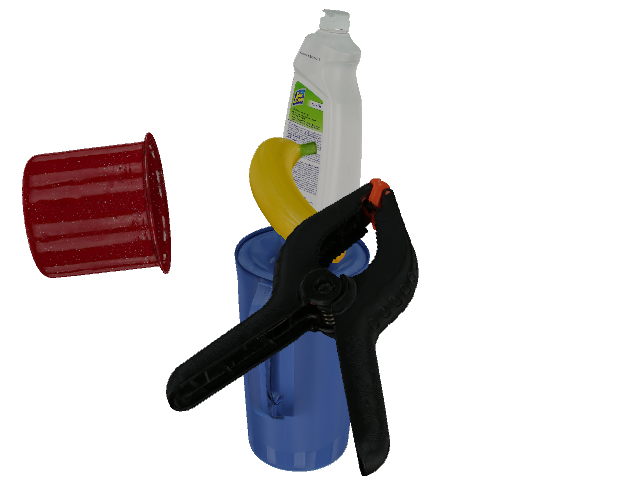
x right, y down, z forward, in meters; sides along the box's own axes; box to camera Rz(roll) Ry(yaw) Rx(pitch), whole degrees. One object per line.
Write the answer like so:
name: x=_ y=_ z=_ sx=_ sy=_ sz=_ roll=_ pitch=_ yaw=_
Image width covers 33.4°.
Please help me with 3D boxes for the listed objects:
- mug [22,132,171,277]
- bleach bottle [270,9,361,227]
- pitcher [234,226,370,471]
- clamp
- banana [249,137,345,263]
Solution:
mug: x=-0.145 y=-0.020 z=0.710 sx=0.081 sy=0.093 sz=0.117 roll=-7 pitch=-1 yaw=-1
bleach bottle: x=0.006 y=-0.115 z=1.132 sx=0.067 sy=0.251 sz=0.103 roll=-11 pitch=26 yaw=-43
pitcher: x=-0.025 y=0.117 z=1.091 sx=0.149 sy=0.243 sz=0.145 roll=-10 pitch=28 yaw=-22
clamp: x=0.011 y=0.042 z=0.565 sx=0.120 sy=0.171 sz=0.039 roll=26 pitch=-26 yaw=19
banana: x=-0.025 y=-0.044 z=0.918 sx=0.069 sy=0.037 sz=0.198 roll=-3 pitch=34 yaw=-6
